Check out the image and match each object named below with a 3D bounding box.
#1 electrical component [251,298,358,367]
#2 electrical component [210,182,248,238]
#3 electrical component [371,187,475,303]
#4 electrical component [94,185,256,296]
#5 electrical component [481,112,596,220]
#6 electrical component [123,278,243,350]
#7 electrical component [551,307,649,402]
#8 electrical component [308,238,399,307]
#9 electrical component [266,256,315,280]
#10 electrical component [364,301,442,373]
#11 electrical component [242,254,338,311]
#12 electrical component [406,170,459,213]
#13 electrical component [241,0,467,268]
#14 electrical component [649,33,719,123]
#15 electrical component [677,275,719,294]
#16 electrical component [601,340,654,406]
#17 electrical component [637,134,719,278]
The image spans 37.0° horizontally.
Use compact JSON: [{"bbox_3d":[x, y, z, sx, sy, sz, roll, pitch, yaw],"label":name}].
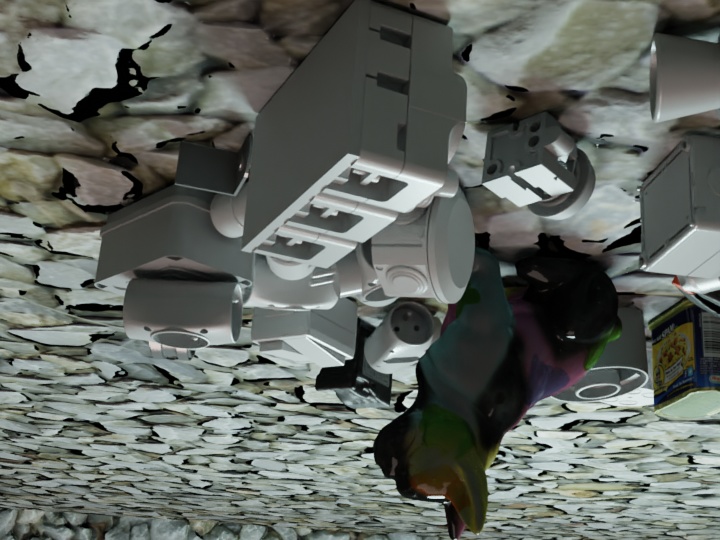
[{"bbox_3d":[-0.052,0.047,0.947,0.062,0.061,0.096,-8,157,30],"label":"electrical component"},{"bbox_3d":[-0.072,-0.044,0.736,0.044,0.044,0.065,20,159,-38],"label":"electrical component"},{"bbox_3d":[0.045,-0.018,0.729,0.051,0.080,0.080,1,160,23],"label":"electrical component"},{"bbox_3d":[-0.136,-0.016,0.798,0.078,0.057,0.113,21,154,-39],"label":"electrical component"},{"bbox_3d":[0.109,-0.061,0.649,0.066,0.048,0.055,-16,145,43],"label":"electrical component"},{"bbox_3d":[-0.124,0.036,0.784,0.077,0.044,0.079,2,160,5],"label":"electrical component"},{"bbox_3d":[0.208,0.078,0.958,0.099,0.064,0.099,-4,154,-2],"label":"electrical component"},{"bbox_3d":[0.000,0.000,0.818,0.079,0.044,0.077,-12,162,-11],"label":"electrical component"},{"bbox_3d":[-0.051,-0.021,0.791,0.040,0.040,0.078,4,160,1],"label":"electrical component"},{"bbox_3d":[0.052,0.062,0.994,0.079,0.043,0.077,-1,156,-19],"label":"electrical component"},{"bbox_3d":[-0.068,0.008,0.864,0.077,0.044,0.079,4,180,-31],"label":"electrical component"},{"bbox_3d":[0.031,-0.057,0.676,0.062,0.048,0.048,4,161,-22],"label":"electrical component"},{"bbox_3d":[-0.007,-0.067,0.587,0.062,0.089,0.150,13,158,-22],"label":"electrical component"},{"bbox_3d":[0.175,-0.097,0.538,0.055,0.045,0.045,0,159,10],"label":"electrical component"},{"bbox_3d":[0.258,-0.009,0.765,0.043,0.043,0.062,21,152,-39],"label":"electrical component"},{"bbox_3d":[0.263,0.100,1.047,0.080,0.051,0.080,4,160,1],"label":"electrical component"},{"bbox_3d":[0.216,-0.035,0.674,0.061,0.061,0.096,6,160,-7],"label":"electrical component"}]
